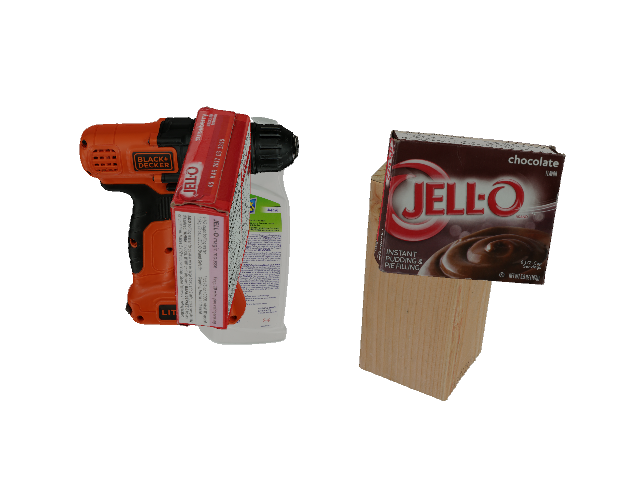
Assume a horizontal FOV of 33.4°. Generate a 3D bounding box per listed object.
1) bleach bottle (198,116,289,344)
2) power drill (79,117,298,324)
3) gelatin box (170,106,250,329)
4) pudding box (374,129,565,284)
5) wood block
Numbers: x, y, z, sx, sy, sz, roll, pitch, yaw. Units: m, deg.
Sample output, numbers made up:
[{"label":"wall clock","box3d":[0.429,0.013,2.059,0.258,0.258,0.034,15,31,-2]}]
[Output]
[{"label":"bleach bottle","box3d":[-0.073,-0.011,1.189,0.102,0.251,0.068,0,18,-31]},{"label":"power drill","box3d":[-0.108,-0.018,0.929,0.184,0.188,0.057,0,27,5]},{"label":"gelatin box","box3d":[-0.055,-0.011,0.543,0.030,0.073,0.089,6,-44,2]},{"label":"pudding box","box3d":[0.097,-0.022,0.703,0.113,0.090,0.039,4,18,-5]},{"label":"wood block","box3d":[0.097,0.026,0.939,0.091,0.206,0.090,19,38,24]}]
